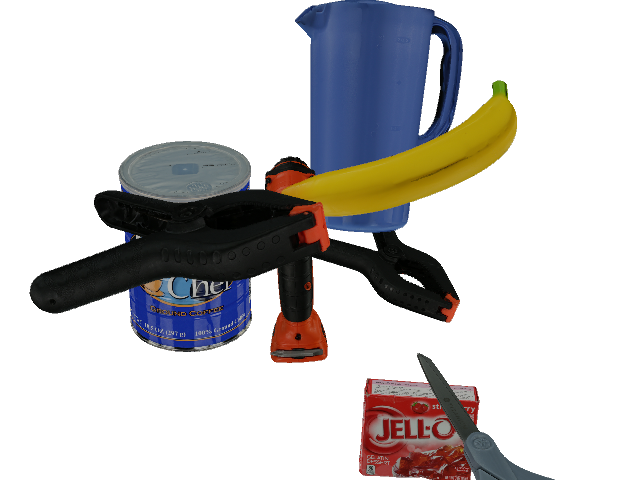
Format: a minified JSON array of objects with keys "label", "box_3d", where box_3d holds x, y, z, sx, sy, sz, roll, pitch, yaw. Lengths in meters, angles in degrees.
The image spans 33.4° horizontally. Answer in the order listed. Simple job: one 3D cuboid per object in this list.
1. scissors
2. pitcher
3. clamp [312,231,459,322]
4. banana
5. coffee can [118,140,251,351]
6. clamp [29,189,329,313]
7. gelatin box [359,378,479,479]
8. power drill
[{"label":"scissors","box_3d":[0.117,0.132,0.640,0.096,0.016,0.201,2,32,-4]},{"label":"pitcher","box_3d":[0.059,-0.135,1.154,0.149,0.243,0.144,8,10,25]},{"label":"clamp","box_3d":[0.068,0.026,1.236,0.164,0.036,0.210,-19,50,-38]},{"label":"banana","box_3d":[0.069,-0.056,0.773,0.197,0.037,0.070,-26,28,-12]},{"label":"coffee can","box_3d":[-0.107,0.004,0.864,0.103,0.140,0.103,1,29,-1]},{"label":"clamp","box_3d":[-0.084,0.004,0.626,0.172,0.039,0.120,-3,36,23]},{"label":"gelatin box","box_3d":[0.077,0.150,0.839,0.089,0.073,0.030,4,20,2]},{"label":"power drill","box_3d":[-0.027,0.015,1.067,0.057,0.188,0.184,-4,15,1]}]
